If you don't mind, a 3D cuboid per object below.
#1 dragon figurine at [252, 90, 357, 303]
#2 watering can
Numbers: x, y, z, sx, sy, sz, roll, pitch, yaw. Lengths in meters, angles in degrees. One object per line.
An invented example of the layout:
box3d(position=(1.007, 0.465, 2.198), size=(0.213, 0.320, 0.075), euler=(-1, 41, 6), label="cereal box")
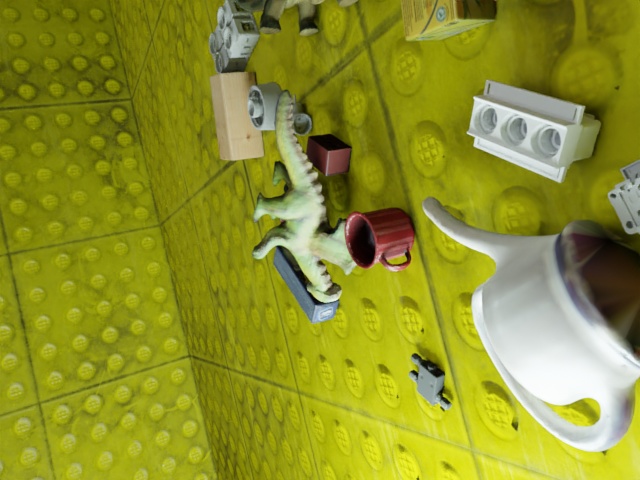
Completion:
box3d(position=(0.003, -0.047, 0.942), size=(0.244, 0.124, 0.401), euler=(20, 124, 16), label="dragon figurine")
box3d(position=(0.236, 0.052, 0.572), size=(0.353, 0.104, 0.220), euler=(66, 149, 22), label="watering can")
